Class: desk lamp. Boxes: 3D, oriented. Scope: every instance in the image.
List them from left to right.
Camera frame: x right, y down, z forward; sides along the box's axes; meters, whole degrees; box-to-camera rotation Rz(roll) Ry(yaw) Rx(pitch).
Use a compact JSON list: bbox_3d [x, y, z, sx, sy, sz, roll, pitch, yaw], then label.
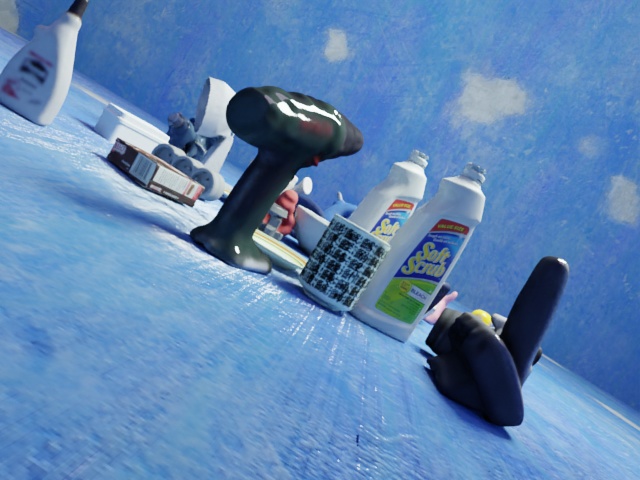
[{"bbox_3d":[-0.199,-0.215,1.239,0.204,0.213,0.117,29,4,-26],"label":"desk lamp"}]

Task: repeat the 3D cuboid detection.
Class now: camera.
[{"bbox_3d":[0.224,0.145,0.791,0.136,0.101,0.143,32,4,16],"label":"camera"}]

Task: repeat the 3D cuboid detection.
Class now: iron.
[{"bbox_3d":[0.094,-0.008,1.397,0.257,0.141,0.119,33,5,28],"label":"iron"}]

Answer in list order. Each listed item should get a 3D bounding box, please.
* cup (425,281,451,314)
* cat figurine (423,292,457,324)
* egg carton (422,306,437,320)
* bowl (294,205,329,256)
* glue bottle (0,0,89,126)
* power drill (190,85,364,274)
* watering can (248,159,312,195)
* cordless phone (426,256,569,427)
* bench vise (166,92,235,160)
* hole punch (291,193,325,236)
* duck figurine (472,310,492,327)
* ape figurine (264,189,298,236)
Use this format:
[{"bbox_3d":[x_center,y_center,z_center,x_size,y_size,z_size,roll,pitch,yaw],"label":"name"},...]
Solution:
[{"bbox_3d":[0.176,0.100,1.023,0.091,0.095,0.118,34,5,36],"label":"cup"},{"bbox_3d":[0.233,0.105,1.218,0.127,0.117,0.067,34,5,39],"label":"cat figurine"},{"bbox_3d":[0.160,0.098,1.118,0.150,0.069,0.107,32,4,12],"label":"egg carton"},{"bbox_3d":[0.010,0.004,1.113,0.167,0.074,0.167,31,4,-2],"label":"bowl"},{"bbox_3d":[-0.347,-0.239,0.738,0.078,0.173,0.037,31,4,-7],"label":"glue bottle"},{"bbox_3d":[-0.047,-0.070,0.646,0.075,0.208,0.230,33,4,24],"label":"power drill"},{"bbox_3d":[-0.096,-0.150,1.349,0.172,0.194,0.101,32,4,6],"label":"watering can"},{"bbox_3d":[0.209,0.099,0.639,0.094,0.185,0.147,31,4,-6],"label":"cordless phone"},{"bbox_3d":[-0.263,-0.267,1.351,0.121,0.219,0.208,32,4,6],"label":"bench vise"},{"bbox_3d":[-0.035,-0.048,1.294,0.108,0.091,0.101,33,5,27],"label":"hole punch"},{"bbox_3d":[0.262,0.160,0.991,0.077,0.086,0.104,31,4,-5],"label":"duck figurine"},{"bbox_3d":[-0.074,-0.053,1.058,0.078,0.092,0.076,31,4,-6],"label":"ape figurine"}]
